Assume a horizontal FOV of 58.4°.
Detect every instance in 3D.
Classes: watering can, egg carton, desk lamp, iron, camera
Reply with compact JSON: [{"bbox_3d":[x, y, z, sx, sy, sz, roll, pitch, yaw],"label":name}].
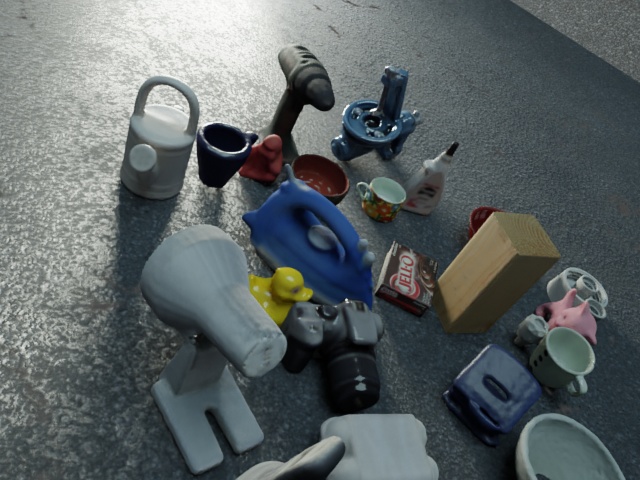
[{"bbox_3d":[-0.239,-0.157,0.868,0.101,0.194,0.172,5,47,-24],"label":"watering can"},{"bbox_3d":[0.073,0.272,0.713,0.151,0.069,0.107,6,47,-24],"label":"egg carton"},{"bbox_3d":[-0.119,0.118,0.650,0.118,0.213,0.203,-16,58,-38],"label":"desk lamp"},{"bbox_3d":[0.008,0.003,0.887,0.258,0.141,0.119,41,43,13],"label":"iron"},{"bbox_3d":[0.028,0.154,0.780,0.143,0.100,0.136,8,46,-22],"label":"camera"}]

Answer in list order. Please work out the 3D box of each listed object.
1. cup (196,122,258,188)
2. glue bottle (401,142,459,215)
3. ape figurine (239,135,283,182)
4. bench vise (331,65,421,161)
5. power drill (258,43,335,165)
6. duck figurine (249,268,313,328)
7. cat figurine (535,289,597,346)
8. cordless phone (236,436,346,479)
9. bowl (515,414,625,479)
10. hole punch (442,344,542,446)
[{"bbox_3d":[-0.161,-0.140,0.969,0.118,0.095,0.091,-26,64,-42],"label":"cup"},{"bbox_3d":[0.217,-0.122,1.100,0.078,0.173,0.037,10,45,-20],"label":"glue bottle"},{"bbox_3d":[-0.095,-0.149,1.016,0.076,0.092,0.077,-26,64,-42],"label":"ape figurine"},{"bbox_3d":[0.131,-0.264,1.157,0.121,0.219,0.208,40,43,13],"label":"bench vise"},{"bbox_3d":[-0.044,-0.244,1.050,0.076,0.208,0.229,4,47,-25],"label":"power drill"},{"bbox_3d":[-0.059,0.072,0.824,0.104,0.086,0.077,26,42,-3],"label":"duck figurine"},{"bbox_3d":[0.440,0.141,1.007,0.067,0.117,0.128,25,42,-4],"label":"cat figurine"},{"bbox_3d":[-0.054,0.262,0.567,0.094,0.185,0.148,43,43,15],"label":"cordless phone"},{"bbox_3d":[0.332,0.333,0.792,0.168,0.074,0.167,15,43,-15],"label":"bowl"},{"bbox_3d":[0.254,0.226,0.841,0.108,0.091,0.101,44,44,16],"label":"hole punch"}]
